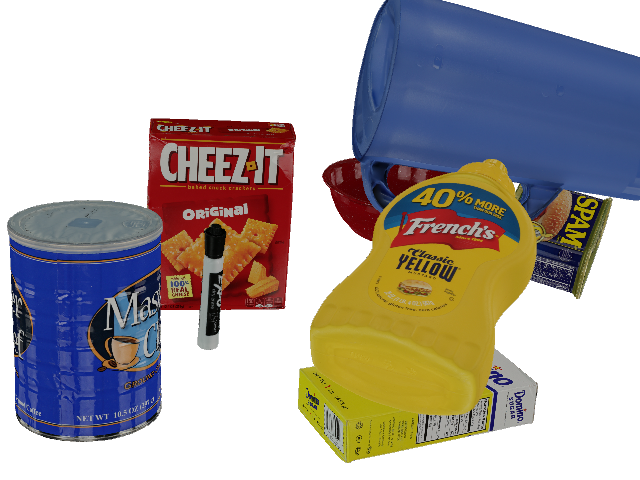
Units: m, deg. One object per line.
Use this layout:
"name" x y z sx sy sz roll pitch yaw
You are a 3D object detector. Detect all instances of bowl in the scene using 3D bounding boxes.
"bowl" 0.080 -0.036 1.118 0.162 0.055 0.162 6 22 -2

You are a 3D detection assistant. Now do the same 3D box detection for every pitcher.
"pitcher" 0.149 -0.094 0.819 0.242 0.145 0.149 11 -46 -9

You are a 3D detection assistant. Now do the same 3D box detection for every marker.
"marker" -0.095 0.041 0.930 0.020 0.121 0.020 5 28 -3

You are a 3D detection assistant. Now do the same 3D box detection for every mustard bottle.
"mustard bottle" 0.073 0.013 0.623 0.096 0.058 0.191 13 43 21

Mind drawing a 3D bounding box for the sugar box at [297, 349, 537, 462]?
"sugar box" 0.080 0.127 0.880 0.176 0.048 0.093 -10 25 -23

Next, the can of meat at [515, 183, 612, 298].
"can of meat" 0.209 -0.005 0.969 0.084 0.057 0.102 18 47 17

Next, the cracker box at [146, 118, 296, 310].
"cracker box" -0.116 -0.026 1.224 0.164 0.214 0.072 1 22 -8

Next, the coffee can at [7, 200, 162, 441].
"coffee can" -0.161 0.053 0.739 0.103 0.140 0.103 3 17 -1
